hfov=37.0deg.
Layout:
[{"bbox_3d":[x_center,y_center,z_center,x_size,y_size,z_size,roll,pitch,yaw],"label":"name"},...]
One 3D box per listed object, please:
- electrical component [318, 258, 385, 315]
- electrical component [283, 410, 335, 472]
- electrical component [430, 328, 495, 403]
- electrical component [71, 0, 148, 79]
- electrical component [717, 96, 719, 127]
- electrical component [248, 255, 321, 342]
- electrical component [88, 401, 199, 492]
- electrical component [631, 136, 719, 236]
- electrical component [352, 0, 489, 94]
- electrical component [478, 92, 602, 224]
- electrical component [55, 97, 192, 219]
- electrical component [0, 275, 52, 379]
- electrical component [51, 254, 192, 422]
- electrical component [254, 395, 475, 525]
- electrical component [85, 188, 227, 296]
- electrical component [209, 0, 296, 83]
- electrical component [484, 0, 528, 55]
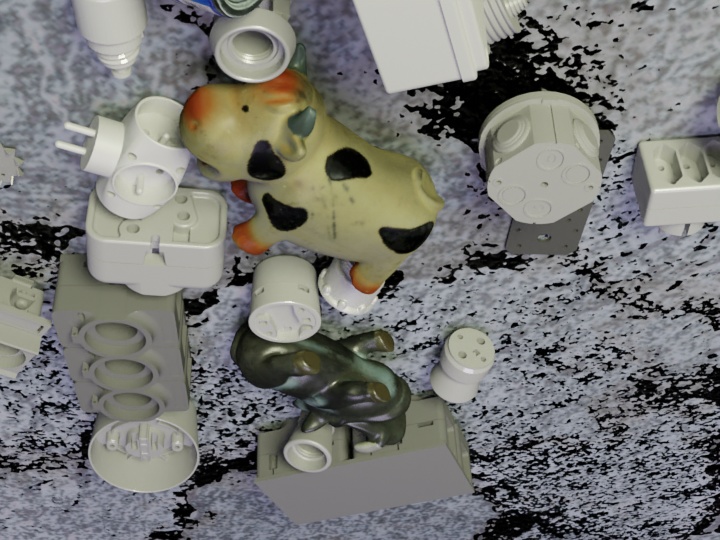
[{"bbox_3d":[0.000,0.000,0.812,0.048,0.048,0.062,15,133,-22],"label":"electrical component"},{"bbox_3d":[-0.041,0.146,0.983,0.044,0.065,0.044,7,131,8],"label":"electrical component"},{"bbox_3d":[0.088,0.082,0.925,0.045,0.045,0.055,5,142,-11],"label":"electrical component"},{"bbox_3d":[-0.142,-0.142,0.615,0.040,0.040,0.078,0,143,-3],"label":"electrical component"},{"bbox_3d":[0.270,-0.095,0.674,0.080,0.080,0.051,-21,145,23],"label":"electrical component"},{"bbox_3d":[-0.058,0.022,0.832,0.055,0.047,0.055,-2,143,-1],"label":"electrical component"},{"bbox_3d":[-0.196,0.153,0.983,0.099,0.064,0.099,-2,143,-1],"label":"electrical component"},{"bbox_3d":[0.227,-0.050,0.756,0.066,0.047,0.076,-4,143,1],"label":"electrical component"},{"bbox_3d":[0.025,-0.165,0.540,0.056,0.108,0.108,-9,143,13],"label":"electrical component"},{"bbox_3d":[0.119,-0.073,0.710,0.080,0.051,0.080,1,139,1],"label":"electrical component"},{"bbox_3d":[-0.156,-0.076,0.697,0.079,0.044,0.077,15,140,-26],"label":"electrical component"},{"bbox_3d":[-0.305,0.029,0.812,0.121,0.063,0.079,24,136,-30],"label":"electrical component"},{"bbox_3d":[-0.186,0.057,0.859,0.089,0.061,0.150,0,143,-4],"label":"electrical component"},{"bbox_3d":[0.005,0.183,1.040,0.186,0.060,0.105,-13,142,14],"label":"electrical component"},{"bbox_3d":[-0.144,-0.021,0.764,0.095,0.053,0.059,4,142,-9],"label":"electrical component"},{"bbox_3d":[-0.061,-0.140,0.610,0.048,0.055,0.066,11,141,-18],"label":"electrical component"},{"bbox_3d":[0.058,-0.142,0.626,0.081,0.043,0.043,-20,140,20],"label":"electrical component"}]
